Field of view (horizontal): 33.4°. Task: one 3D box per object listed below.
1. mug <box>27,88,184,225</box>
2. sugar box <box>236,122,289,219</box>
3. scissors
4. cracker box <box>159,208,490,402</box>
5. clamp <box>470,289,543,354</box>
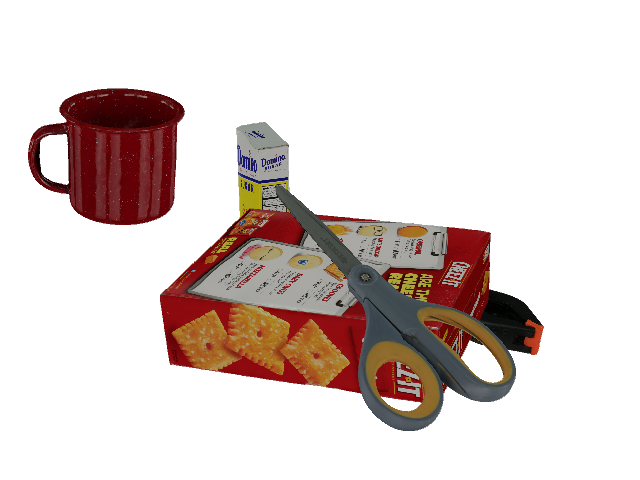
[{"bbox_3d":[-0.164,-0.063,0.818,0.117,0.081,0.093,-4,28,-19],"label":"mug"},{"bbox_3d":[-0.070,-0.047,1.304,0.048,0.176,0.093,-11,26,-17],"label":"sugar box"},{"bbox_3d":[0.019,0.040,0.626,0.202,0.016,0.096,33,53,24],"label":"scissors"},{"bbox_3d":[0.010,0.045,0.825,0.214,0.072,0.164,6,27,20],"label":"cracker box"},{"bbox_3d":[0.143,0.058,1.031,0.172,0.039,0.120,23,36,28],"label":"clamp"}]
